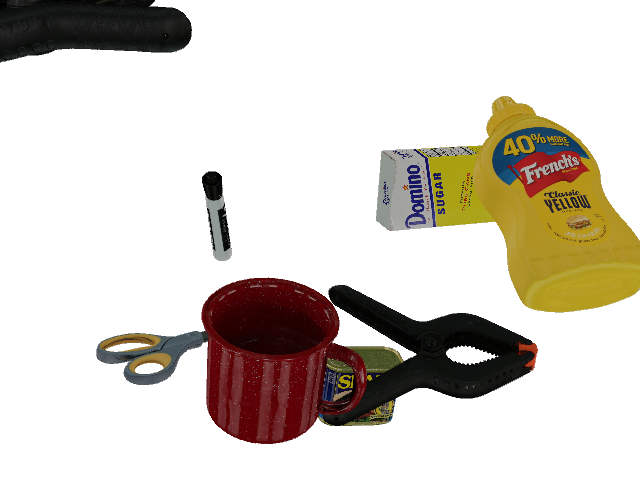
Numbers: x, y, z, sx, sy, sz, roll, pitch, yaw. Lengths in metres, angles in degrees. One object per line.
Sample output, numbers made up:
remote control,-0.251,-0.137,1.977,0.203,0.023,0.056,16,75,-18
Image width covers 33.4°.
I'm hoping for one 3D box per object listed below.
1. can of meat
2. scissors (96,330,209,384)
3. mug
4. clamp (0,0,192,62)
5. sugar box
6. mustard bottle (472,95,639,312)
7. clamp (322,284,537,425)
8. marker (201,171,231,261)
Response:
can of meat,0.047,0.182,1.329,0.102,0.084,0.057,2,23,-15
scissors,-0.140,0.119,1.160,0.201,0.016,0.096,-4,28,-23
mug,-0.025,0.087,0.733,0.117,0.081,0.093,12,32,9
clamp,-0.164,-0.133,0.632,0.171,0.039,0.120,-3,22,-8
sugar box,0.158,-0.066,1.301,0.176,0.093,0.048,-7,25,-22
mustard bottle,0.169,-0.038,0.811,0.096,0.192,0.058,-8,-38,-12
clamp,0.100,0.116,1.021,0.210,0.164,0.036,6,-43,7
marker,-0.099,-0.023,1.024,0.020,0.020,0.121,0,-38,1
